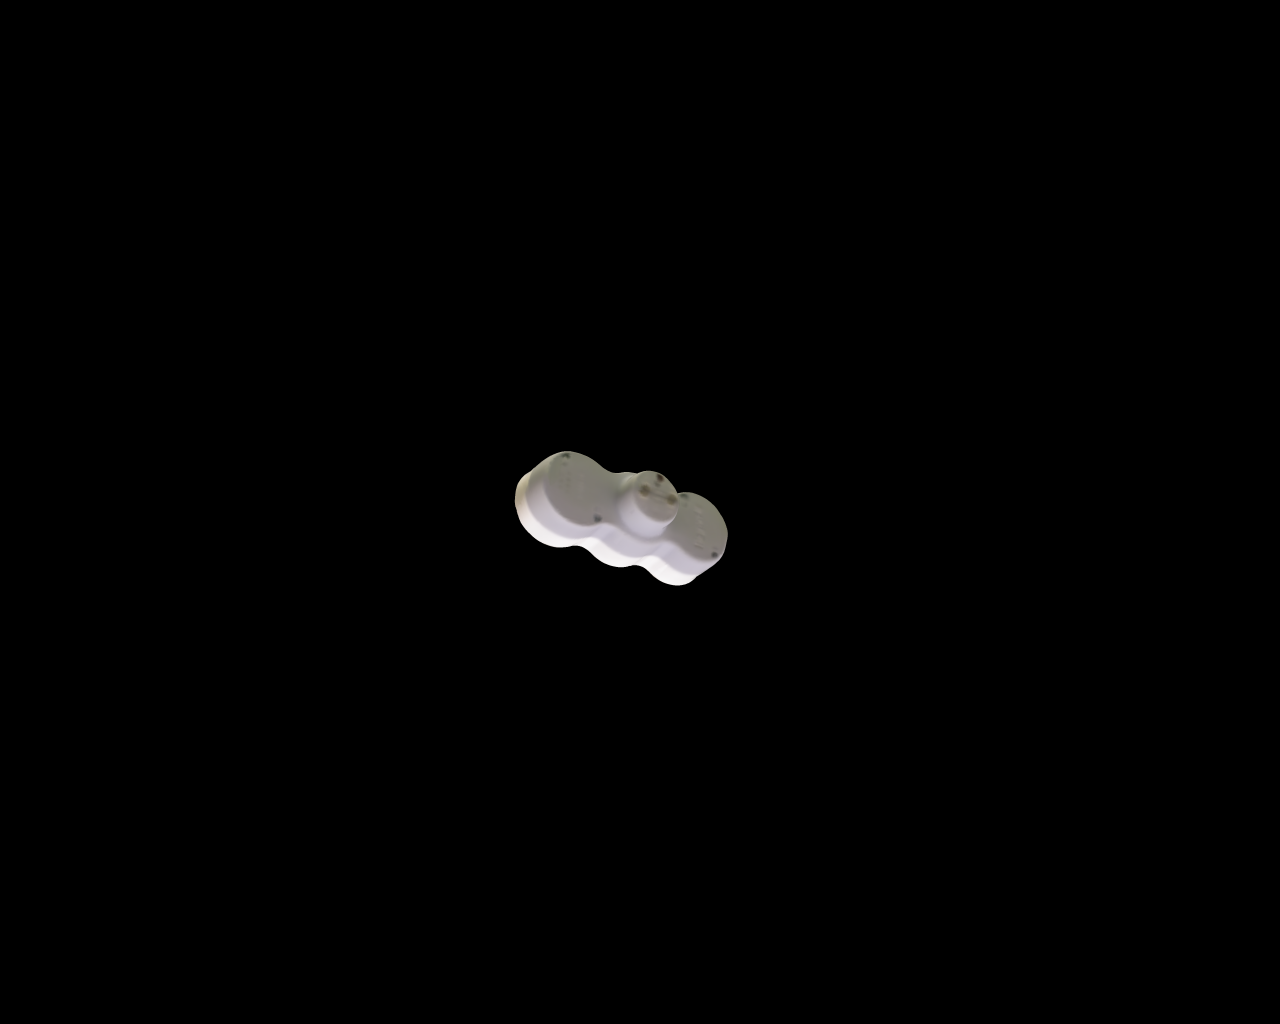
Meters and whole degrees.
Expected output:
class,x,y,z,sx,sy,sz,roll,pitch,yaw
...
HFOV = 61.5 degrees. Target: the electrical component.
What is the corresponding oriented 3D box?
class,x,y,z,sx,sy,sz,roll,pitch,yaw
electrical component,0.001,-0.003,0.650,0.138,0.052,0.073,19,-36,-29
